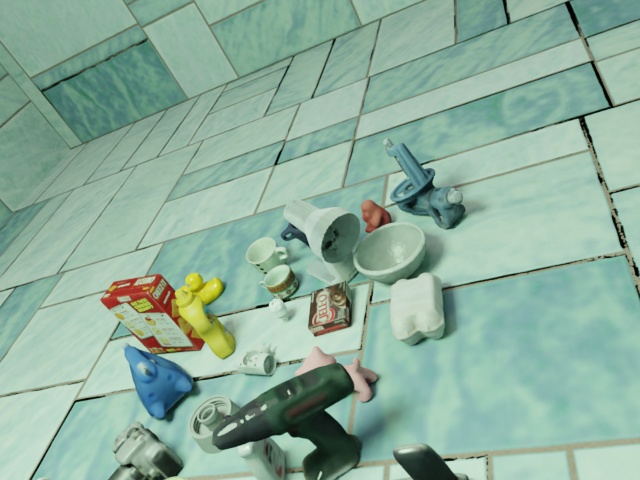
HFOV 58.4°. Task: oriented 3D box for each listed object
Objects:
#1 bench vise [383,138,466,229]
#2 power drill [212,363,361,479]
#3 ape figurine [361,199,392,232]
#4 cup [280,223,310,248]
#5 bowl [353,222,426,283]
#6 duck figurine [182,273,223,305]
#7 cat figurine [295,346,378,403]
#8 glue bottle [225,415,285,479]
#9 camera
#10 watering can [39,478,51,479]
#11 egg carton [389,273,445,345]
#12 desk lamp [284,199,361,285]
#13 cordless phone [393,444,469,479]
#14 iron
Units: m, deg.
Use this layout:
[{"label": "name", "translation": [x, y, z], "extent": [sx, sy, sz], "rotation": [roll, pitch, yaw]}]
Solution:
[{"label": "bench vise", "translation": [0.235, -0.140, 1.303], "extent": [0.206, 0.220, 0.122], "rotation": [2, 45, 41]}, {"label": "power drill", "translation": [-0.030, 0.307, 0.921], "extent": [0.230, 0.209, 0.075], "rotation": [-35, 33, -7]}, {"label": "ape figurine", "translation": [0.129, -0.061, 1.402], "extent": [0.076, 0.092, 0.077], "rotation": [-23, 33, 12]}, {"label": "cup", "translation": [-0.033, -0.013, 1.466], "extent": [0.118, 0.095, 0.091], "rotation": [-31, 32, 0]}, {"label": "bowl", "translation": [0.161, 0.040, 1.255], "extent": [0.167, 0.075, 0.167], "rotation": [-21, 34, 15]}, {"label": "duck figurine", "translation": [-0.317, 0.122, 1.522], "extent": [0.104, 0.086, 0.077], "rotation": [-29, 32, 3]}, {"label": "cat figurine", "translation": [0.025, 0.241, 1.052], "extent": [0.127, 0.118, 0.067], "rotation": [-12, 37, 27]}, {"label": "glue bottle", "translation": [-0.113, 0.349, 0.965], "extent": [0.037, 0.173, 0.078], "rotation": [-24, 33, 11]}, {"label": "camera", "translation": [-0.367, 0.440, 1.117], "extent": [0.142, 0.101, 0.137], "rotation": [11, 51, 46]}, {"label": "watering can", "translation": [-0.452, 0.501, 1.016], "extent": [0.173, 0.194, 0.100], "rotation": [-43, 34, -18]}, {"label": "egg carton", "translation": [0.189, 0.131, 1.112], "extent": [0.107, 0.070, 0.150], "rotation": [-18, 35, 20]}, {"label": "desk lamp", "translation": [0.012, 0.005, 1.294], "extent": [0.118, 0.214, 0.202], "rotation": [-44, 34, -19]}, {"label": "cordless phone", "translation": [0.118, 0.331, 0.790], "extent": [0.147, 0.185, 0.094], "rotation": [-18, 35, 20]}, {"label": "iron", "translation": [-0.397, 0.293, 1.302], "extent": [0.119, 0.142, 0.257], "rotation": [-44, 35, -19]}]
